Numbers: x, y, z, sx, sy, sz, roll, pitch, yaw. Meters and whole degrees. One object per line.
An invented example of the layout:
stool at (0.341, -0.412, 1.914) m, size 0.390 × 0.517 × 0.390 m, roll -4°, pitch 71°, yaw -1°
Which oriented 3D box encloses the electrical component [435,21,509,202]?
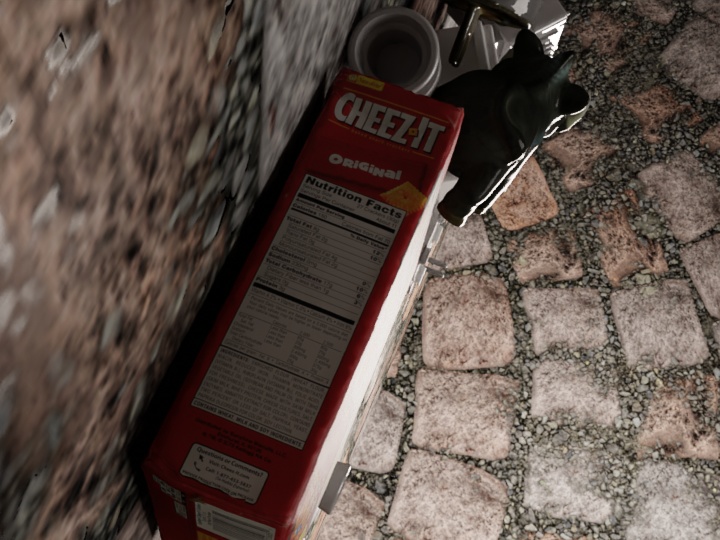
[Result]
electrical component at (0.073, -0.110, 0.779) m, size 0.108 × 0.056 × 0.108 m, roll 52°, pitch 29°, yaw -84°

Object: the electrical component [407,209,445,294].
electrical component at (0.037, -0.047, 0.857) m, size 0.078 × 0.063 × 0.121 m, roll 101°, pitch 12°, yaw -63°

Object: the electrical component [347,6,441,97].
electrical component at (0.019, -0.105, 0.545) m, size 0.055 × 0.045 × 0.045 m, roll -7°, pitch 119°, yaw -84°

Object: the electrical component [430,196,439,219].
electrical component at (0.016, -0.049, 0.650) m, size 0.043 × 0.062 × 0.043 m, roll 22°, pitch 90°, yaw -85°

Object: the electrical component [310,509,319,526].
electrical component at (-0.075, 0.240, 0.949) m, size 0.074 × 0.052 × 0.138 m, roll -44°, pitch 155°, yaw -77°

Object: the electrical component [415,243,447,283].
electrical component at (0.038, -0.013, 0.925) m, size 0.065 × 0.077 × 0.047 m, roll 100°, pitch 13°, yaw -65°

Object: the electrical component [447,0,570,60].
electrical component at (0.113, -0.194, 0.825) m, size 0.061 × 0.096 × 0.061 m, roll -28°, pitch 167°, yaw -7°

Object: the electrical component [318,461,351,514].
electrical component at (-0.045, 0.167, 0.881) m, size 0.044 × 0.065 × 0.044 m, roll 23°, pitch 90°, yaw -84°
